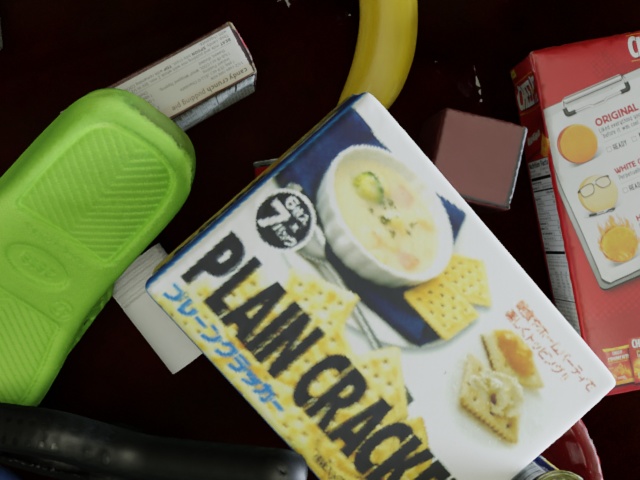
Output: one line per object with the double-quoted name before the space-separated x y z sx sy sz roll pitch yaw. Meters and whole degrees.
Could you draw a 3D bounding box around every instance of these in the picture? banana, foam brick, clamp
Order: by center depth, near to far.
"clamp" -0.107 0.123 0.602 0.210 0.165 0.036 16 66 -9
"foam brick" 0.089 -0.047 0.660 0.053 0.078 0.051 12 88 -5
"banana" 0.028 -0.157 0.676 0.069 0.037 0.198 2 90 -5

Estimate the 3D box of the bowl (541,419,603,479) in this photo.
"bowl" 0.091 0.155 0.670 0.162 0.055 0.162 0 90 -3

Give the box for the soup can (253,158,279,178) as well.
"soup can" -0.004 0.001 0.660 0.068 0.068 0.102 -3 90 -3

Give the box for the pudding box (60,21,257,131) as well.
"pudding box" -0.093 -0.085 0.644 0.113 0.090 0.039 -31 92 -2

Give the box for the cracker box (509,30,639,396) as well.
"cracker box" 0.221 -0.023 0.671 0.164 0.072 0.214 -11 90 -4

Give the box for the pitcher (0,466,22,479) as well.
"pitcher" -0.130 0.244 0.582 0.243 0.149 0.145 27 85 24

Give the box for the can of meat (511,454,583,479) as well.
"can of meat" 0.138 0.170 0.602 0.057 0.084 0.102 -43 92 -2

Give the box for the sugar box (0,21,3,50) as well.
"sugar box" -0.291 -0.157 0.656 0.176 0.048 0.093 -7 90 -2
